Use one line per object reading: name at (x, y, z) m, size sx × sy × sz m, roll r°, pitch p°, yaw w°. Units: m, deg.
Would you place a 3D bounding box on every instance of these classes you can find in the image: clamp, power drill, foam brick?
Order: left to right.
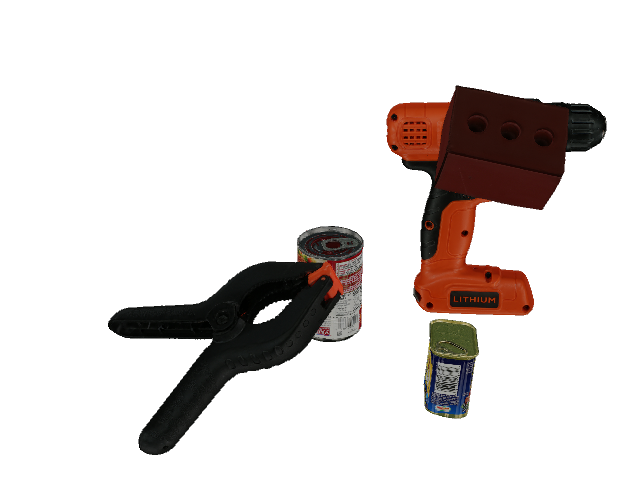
clamp at (-0.063, 0.072, 0.723) m, size 0.171 × 0.120 × 0.039 m, roll -22°, pitch -34°, yaw 11°
power drill at (0.150, -0.031, 0.925) m, size 0.184 × 0.188 × 0.057 m, roll 1°, pitch 15°, yaw 9°
foam brick at (0.119, -0.060, 0.703) m, size 0.078 × 0.053 × 0.051 m, roll 11°, pitch -26°, yaw 0°

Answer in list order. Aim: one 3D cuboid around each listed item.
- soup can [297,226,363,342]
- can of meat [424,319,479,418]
soup can at (0.010, 0.045, 1.105) m, size 0.068 × 0.102 × 0.068 m, roll 0°, pitch 28°, yaw 0°
can of meat at (0.155, 0.153, 1.279) m, size 0.057 × 0.084 × 0.102 m, roll 7°, pitch 19°, yaw 3°
